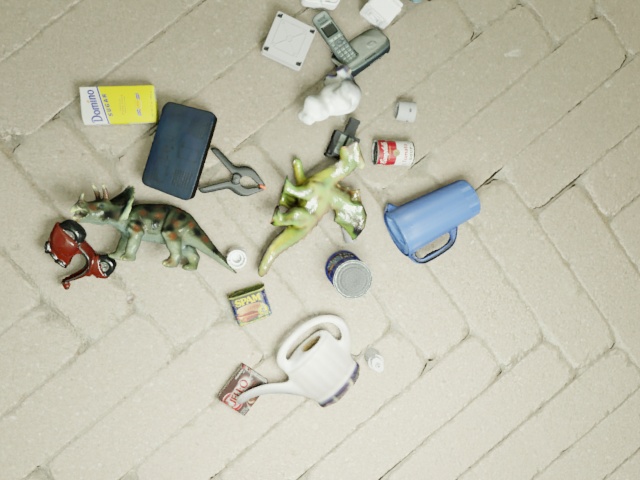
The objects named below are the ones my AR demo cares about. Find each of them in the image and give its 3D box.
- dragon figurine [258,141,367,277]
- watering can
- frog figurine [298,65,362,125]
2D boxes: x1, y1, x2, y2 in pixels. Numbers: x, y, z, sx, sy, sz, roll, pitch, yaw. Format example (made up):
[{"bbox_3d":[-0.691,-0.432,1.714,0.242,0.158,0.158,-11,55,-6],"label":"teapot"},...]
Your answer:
[{"bbox_3d":[0.004,-0.067,1.332,0.123,0.242,0.406,-98,-154,-77],"label":"dragon figurine"},{"bbox_3d":[-0.037,0.362,1.383,0.349,0.223,0.104,-44,-169,-6],"label":"watering can"},{"bbox_3d":[0.027,-0.343,1.300,0.121,0.138,0.161,43,69,-39],"label":"frog figurine"}]
